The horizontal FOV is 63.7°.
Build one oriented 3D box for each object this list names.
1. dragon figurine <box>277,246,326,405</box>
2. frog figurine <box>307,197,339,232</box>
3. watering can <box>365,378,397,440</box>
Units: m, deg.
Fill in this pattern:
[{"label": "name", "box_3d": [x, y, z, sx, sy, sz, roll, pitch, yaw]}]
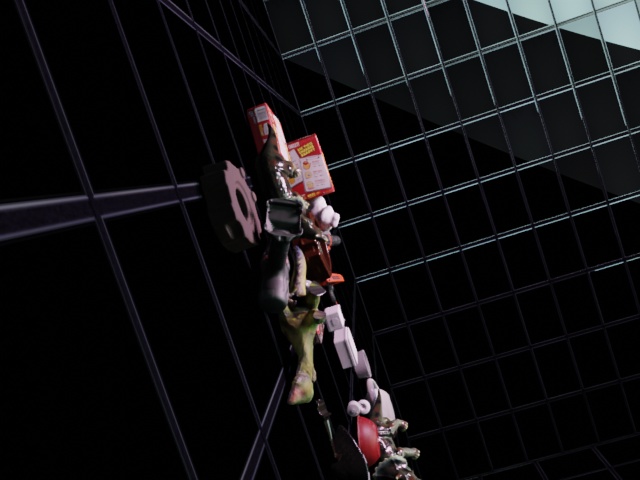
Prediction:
[{"label": "dragon figurine", "box_3d": [-0.045, 0.201, 1.170, 0.418, 0.122, 0.238, -89, 178, -65]}, {"label": "frog figurine", "box_3d": [0.006, -0.095, 1.884, 0.123, 0.159, 0.137, -17, 100, -60]}, {"label": "watering can", "box_3d": [0.248, 0.696, 2.055, 0.230, 0.104, 0.340, -100, 169, -45]}]
